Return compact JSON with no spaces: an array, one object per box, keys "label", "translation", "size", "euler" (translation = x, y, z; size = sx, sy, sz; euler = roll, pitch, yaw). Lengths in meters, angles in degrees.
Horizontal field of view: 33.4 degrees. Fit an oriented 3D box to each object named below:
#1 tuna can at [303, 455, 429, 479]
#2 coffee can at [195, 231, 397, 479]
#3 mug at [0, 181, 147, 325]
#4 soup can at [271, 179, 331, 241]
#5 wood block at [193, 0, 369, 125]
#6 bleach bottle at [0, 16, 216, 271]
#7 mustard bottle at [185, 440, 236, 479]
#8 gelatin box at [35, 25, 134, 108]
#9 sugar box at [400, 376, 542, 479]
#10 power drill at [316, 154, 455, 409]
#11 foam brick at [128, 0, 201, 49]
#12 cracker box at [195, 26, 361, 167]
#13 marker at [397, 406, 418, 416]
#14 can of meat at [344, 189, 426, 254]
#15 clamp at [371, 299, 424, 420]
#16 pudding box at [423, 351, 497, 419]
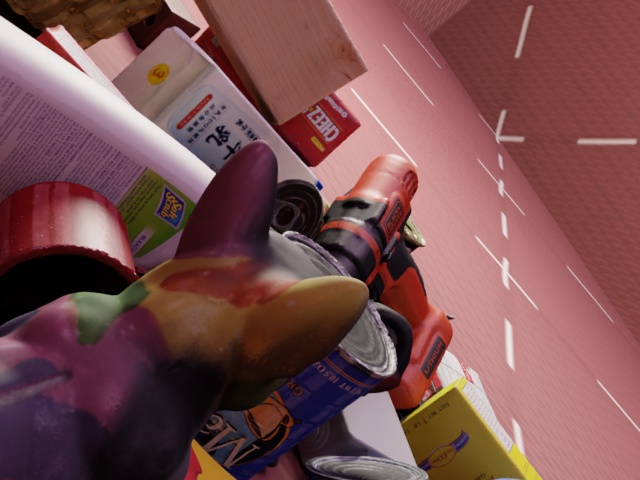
[{"label":"tuna can","translation":[0.030,0.169,0.713],"size":[0.086,0.086,0.034],"euler":[3,92,-68]},{"label":"coffee can","translation":[-0.040,0.077,0.627],"size":[0.102,0.140,0.103],"euler":[46,17,-19]},{"label":"mug","translation":[-0.131,0.024,0.580],"size":[0.117,0.093,0.081],"euler":[14,27,-23]},{"label":"soup can","translation":[-0.006,0.001,0.904],"size":[0.102,0.068,0.068],"euler":[44,16,-53]},{"label":"wood block","translation":[-0.055,-0.210,0.915],"size":[0.206,0.091,0.090],"euler":[59,-6,-11]},{"label":"bleach bottle","translation":[-0.130,-0.030,0.635],"size":[0.250,0.103,0.068],"euler":[36,19,-24]},{"label":"mustard bottle","translation":[-0.089,0.126,0.540],"size":[0.191,0.058,0.096],"euler":[47,21,-14]},{"label":"gelatin box","translation":[-0.179,-0.091,0.737],"size":[0.089,0.073,0.030],"euler":[49,17,-8]},{"label":"sugar box","translation":[0.134,0.212,0.887],"size":[0.176,0.093,0.048],"euler":[53,18,7]},{"label":"power drill","translation":[0.048,0.050,0.875],"size":[0.184,0.057,0.187],"euler":[-55,139,-39]},{"label":"foam brick","translation":[-0.172,-0.236,1.103],"size":[0.078,0.053,0.051],"euler":[57,18,22]},{"label":"cracker box","translation":[-0.057,-0.152,1.077],"size":[0.164,0.072,0.214],"euler":[49,-7,-11]},{"label":"marker","translation":[0.080,0.117,0.971],"size":[0.020,0.020,0.121],"euler":[45,26,-20]},{"label":"can of meat","translation":[0.053,-0.011,1.160],"size":[0.057,0.084,0.102],"euler":[28,28,-54]},{"label":"clamp","translation":[0.046,0.081,1.032],"size":[0.164,0.036,0.210],"euler":[46,21,-20]},{"label":"pudding box","translation":[0.134,0.156,1.103],"size":[0.113,0.039,0.090],"euler":[37,22,-34]}]
